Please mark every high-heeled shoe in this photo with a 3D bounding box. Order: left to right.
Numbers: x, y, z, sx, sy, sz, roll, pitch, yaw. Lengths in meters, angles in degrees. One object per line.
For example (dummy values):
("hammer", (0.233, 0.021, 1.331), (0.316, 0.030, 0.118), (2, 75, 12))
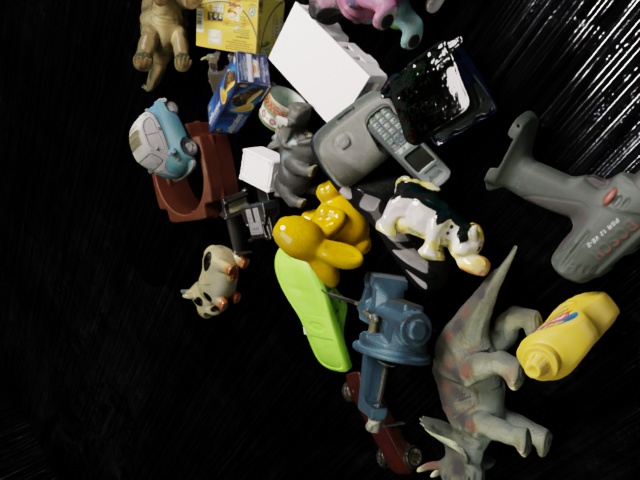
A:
("high-heeled shoe", (0.106, -0.017, 0.860), (0.249, 0.086, 0.145), (30, 129, 35))

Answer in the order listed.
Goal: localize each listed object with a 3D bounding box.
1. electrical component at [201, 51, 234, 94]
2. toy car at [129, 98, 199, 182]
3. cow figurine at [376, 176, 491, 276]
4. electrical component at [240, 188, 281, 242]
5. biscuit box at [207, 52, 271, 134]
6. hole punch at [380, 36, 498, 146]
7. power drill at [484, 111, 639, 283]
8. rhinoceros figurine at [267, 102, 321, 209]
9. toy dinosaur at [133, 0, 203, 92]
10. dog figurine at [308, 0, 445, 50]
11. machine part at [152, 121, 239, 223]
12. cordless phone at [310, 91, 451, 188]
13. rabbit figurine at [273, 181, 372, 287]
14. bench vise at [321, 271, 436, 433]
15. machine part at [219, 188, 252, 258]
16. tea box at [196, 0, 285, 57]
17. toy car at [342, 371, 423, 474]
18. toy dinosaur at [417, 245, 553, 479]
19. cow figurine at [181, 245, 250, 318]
("electrical component", (-0.184, -0.314, 1.028), (0.078, 0.045, 0.102), (-6, 144, 8))
("toy car", (-0.315, -0.192, 1.047), (0.109, 0.103, 0.161), (-22, 89, 42))
("cow figurine", (0.168, -0.019, 0.743), (0.167, 0.068, 0.098), (27, 96, 14))
("electrical component", (-0.116, -0.058, 1.061), (0.075, 0.048, 0.119), (-2, 103, 42))
("biscuit box", (-0.152, -0.260, 0.978), (0.203, 0.059, 0.063), (149, 117, -61))
("hole punch", (0.170, -0.198, 0.747), (0.142, 0.092, 0.116), (-29, 72, 44))
("power drill", (0.323, -0.076, 0.654), (0.207, 0.086, 0.231), (36, 126, 20))
("rhinoceros figurine", (-0.036, -0.144, 0.919), (0.112, 0.073, 0.190), (35, 139, 21))
("toy dinosaur", (-0.305, -0.421, 1.052), (0.471, 0.105, 0.198), (-48, 42, 48))
("dog figurine", (0.068, -0.381, 0.764), (0.219, 0.108, 0.191), (47, 119, 31))
("machine part", (-0.270, -0.143, 1.148), (0.201, 0.087, 0.201), (-4, 98, 42))
("cordless phone", (0.090, -0.118, 0.802), (0.184, 0.146, 0.088), (48, 169, 18))
("rabbit figurine", (-0.002, -0.003, 0.891), (0.122, 0.173, 0.162), (-42, 70, 37))
("bench vise", (0.094, 0.174, 0.847), (0.224, 0.129, 0.240), (10, 90, 63))
("machine part", (-0.168, -0.031, 1.098), (0.039, 0.084, 0.138), (12, 121, 30))
("tea box", (-0.148, -0.392, 0.978), (0.170, 0.068, 0.098), (24, 118, 34))
("toy car", (0.112, 0.324, 0.966), (0.089, 0.053, 0.202), (-33, 83, 53))
("toy dinosaur", (0.226, 0.205, 0.794), (0.192, 0.131, 0.404), (0, 96, 41))
("cow figurine", (-0.237, 0.096, 1.189), (0.127, 0.085, 0.194), (34, 125, 23))
